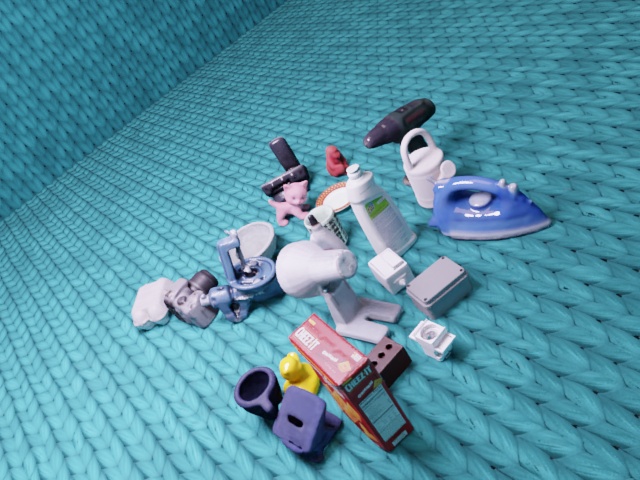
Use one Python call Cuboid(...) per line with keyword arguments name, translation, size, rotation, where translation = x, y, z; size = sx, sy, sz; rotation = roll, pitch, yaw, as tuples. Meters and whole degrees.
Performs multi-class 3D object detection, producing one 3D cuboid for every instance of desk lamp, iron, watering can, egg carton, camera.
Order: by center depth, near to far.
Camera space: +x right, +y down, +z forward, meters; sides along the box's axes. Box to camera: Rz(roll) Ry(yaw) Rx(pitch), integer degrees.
Cuboid(name="desk lamp", translation=(0.035, 0.096, 1.176), size=(0.202, 0.214, 0.118), rotation=(6, 49, 41))
Cuboid(name="iron", translation=(0.351, -0.086, 1.223), size=(0.257, 0.142, 0.119), rotation=(2, 47, 38))
Cuboid(name="watering can", translation=(0.256, -0.177, 1.359), size=(0.172, 0.195, 0.101), rotation=(6, 50, 41))
Cuboid(name="camera", translation=(-0.324, 0.140, 1.486), size=(0.142, 0.101, 0.137), rotation=(11, 53, 44))
Cuboid(name="egg carton", translation=(-0.451, 0.173, 1.567), size=(0.107, 0.070, 0.150), rotation=(-21, 37, 14))

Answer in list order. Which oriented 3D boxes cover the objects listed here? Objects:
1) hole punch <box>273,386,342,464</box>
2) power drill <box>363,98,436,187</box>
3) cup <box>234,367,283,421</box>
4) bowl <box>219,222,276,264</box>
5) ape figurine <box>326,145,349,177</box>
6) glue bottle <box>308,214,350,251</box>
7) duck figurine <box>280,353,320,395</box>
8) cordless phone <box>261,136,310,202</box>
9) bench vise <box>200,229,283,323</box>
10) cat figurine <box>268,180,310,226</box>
Cuboid(name="hole punch", translation=(-0.030, 0.334, 1.043), size=(0.108, 0.091, 0.101), rotation=(11, 53, 44))
Cuboid(name="power drill", translation=(0.221, -0.241, 1.448), size=(0.230, 0.209, 0.075), rotation=(-47, 38, -20))
Cuboid(name="cup", translation=(-0.102, 0.315, 1.115), size=(0.092, 0.095, 0.117), rotation=(-39, 36, -11))
Cuboid(name="bowl", translation=(-0.180, 0.032, 1.532), size=(0.167, 0.075, 0.167), rotation=(-20, 37, 16))
Cuboid(name="ape figurine", translation=(0.046, -0.235, 1.672), size=(0.076, 0.092, 0.078), rotation=(-5, 43, 32))
Cuboid(name="glue bottle", translation=(0.012, 0.005, 1.337), size=(0.078, 0.174, 0.037), rotation=(-18, 38, 19))
Cuboid(name="duck figurine", translation=(-0.050, 0.272, 1.136), size=(0.077, 0.086, 0.104), rotation=(-20, 37, 16))
Cuboid(name="cordless phone", translation=(-0.123, -0.210, 1.686), size=(0.147, 0.185, 0.094), rotation=(-29, 35, 4))
Cuboid(name="bench vise", translation=(-0.199, 0.089, 1.351), size=(0.207, 0.220, 0.121), rotation=(-39, 36, -11))
Cuboid(name="cat figurine", translation=(-0.082, -0.112, 1.596), size=(0.127, 0.118, 0.067), rotation=(-19, 37, 18))
